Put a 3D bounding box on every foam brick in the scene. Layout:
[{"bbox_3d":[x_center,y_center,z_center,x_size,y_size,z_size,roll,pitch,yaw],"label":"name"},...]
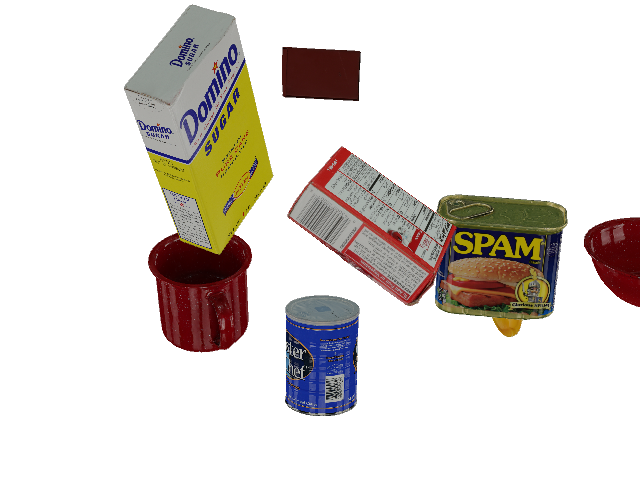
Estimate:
[{"bbox_3d":[0.000,-0.172,1.100,0.078,0.051,0.053,2,11,-6],"label":"foam brick"}]

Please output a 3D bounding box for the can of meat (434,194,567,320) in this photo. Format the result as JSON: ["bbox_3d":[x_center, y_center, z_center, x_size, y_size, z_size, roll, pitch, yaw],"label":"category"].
[{"bbox_3d":[0.143,0.014,0.861,0.102,0.084,0.057,5,25,9],"label":"can of meat"}]

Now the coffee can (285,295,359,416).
[{"bbox_3d":[0.002,0.159,1.487,0.103,0.140,0.103,1,17,0],"label":"coffee can"}]

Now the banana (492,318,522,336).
[{"bbox_3d":[0.159,0.038,1.115,0.069,0.037,0.198,-36,39,-13],"label":"banana"}]

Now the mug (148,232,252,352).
[{"bbox_3d":[-0.102,0.054,0.968,0.093,0.081,0.117,-15,37,-22],"label":"mug"}]

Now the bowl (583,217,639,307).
[{"bbox_3d":[0.366,0.031,1.160,0.162,0.055,0.162,0,26,0],"label":"bowl"}]

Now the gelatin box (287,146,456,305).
[{"bbox_3d":[0.032,-0.010,0.622,0.089,0.030,0.073,36,26,0],"label":"gelatin box"}]

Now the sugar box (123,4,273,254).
[{"bbox_3d":[-0.086,-0.079,0.806,0.048,0.093,0.176,20,-30,19],"label":"sugar box"}]
